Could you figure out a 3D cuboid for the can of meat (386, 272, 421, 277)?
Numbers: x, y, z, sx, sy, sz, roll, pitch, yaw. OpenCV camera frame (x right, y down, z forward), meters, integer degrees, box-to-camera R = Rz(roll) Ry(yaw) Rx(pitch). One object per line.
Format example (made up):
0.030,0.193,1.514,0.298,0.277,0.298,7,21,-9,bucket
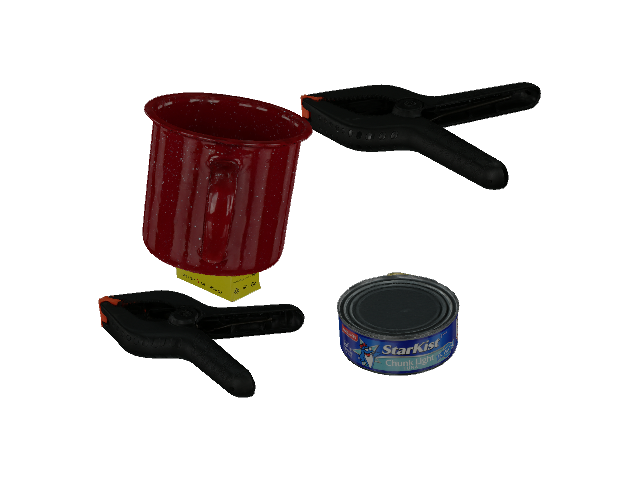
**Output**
0.096,0.099,1.286,0.057,0.084,0.102,11,25,7,can of meat

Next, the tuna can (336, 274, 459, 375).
0.055,0.059,0.756,0.086,0.034,0.086,-3,27,1,tuna can

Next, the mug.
-0.055,-0.027,0.591,0.093,0.081,0.117,6,22,-9,mug

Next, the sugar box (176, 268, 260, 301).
-0.107,-0.036,1.052,0.093,0.176,0.048,19,33,41,sugar box

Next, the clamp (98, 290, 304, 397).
-0.101,0.072,0.893,0.172,0.039,0.120,18,27,23,clamp

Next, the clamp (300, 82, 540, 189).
0.087,-0.108,0.939,0.210,0.036,0.164,13,36,23,clamp
